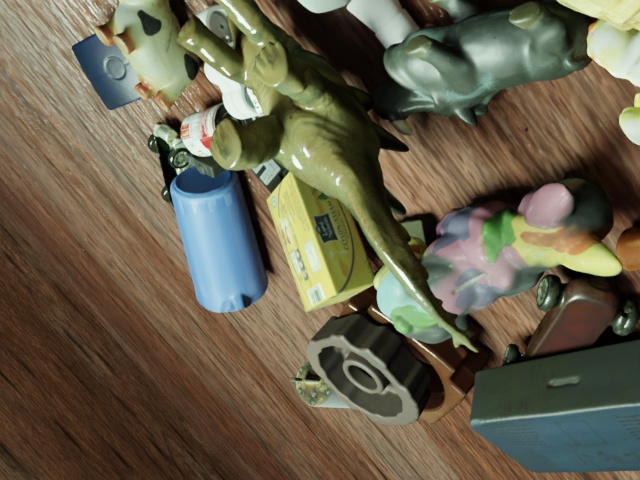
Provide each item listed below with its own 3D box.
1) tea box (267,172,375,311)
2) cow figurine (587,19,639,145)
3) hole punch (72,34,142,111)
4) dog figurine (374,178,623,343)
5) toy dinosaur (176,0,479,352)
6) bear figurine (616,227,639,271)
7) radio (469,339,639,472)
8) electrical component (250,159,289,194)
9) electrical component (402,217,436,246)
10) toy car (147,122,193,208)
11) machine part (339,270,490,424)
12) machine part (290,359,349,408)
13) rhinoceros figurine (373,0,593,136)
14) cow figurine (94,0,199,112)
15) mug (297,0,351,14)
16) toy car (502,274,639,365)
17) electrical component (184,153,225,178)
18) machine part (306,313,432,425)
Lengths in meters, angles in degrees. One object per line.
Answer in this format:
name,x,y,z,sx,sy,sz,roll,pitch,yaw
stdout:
tea box,-0.001,-0.002,0.707,0.098,0.068,0.169,-37,69,58
cow figurine,0.259,-0.097,0.358,0.167,0.068,0.098,48,143,-8
hole punch,-0.289,-0.263,0.800,0.116,0.092,0.142,0,122,45
dog figurine,0.164,0.018,0.504,0.108,0.191,0.219,55,163,-1
toy dinosaur,-0.001,-0.105,0.501,0.105,0.198,0.472,-40,57,30
bear figurine,0.283,0.071,0.395,0.120,0.196,0.132,48,149,-8
radio,0.288,0.182,0.565,0.131,0.073,0.230,40,140,-21
electrical component,-0.069,-0.106,0.750,0.075,0.048,0.119,51,146,-5
electrical component,0.124,0.012,0.661,0.102,0.045,0.078,-20,81,53
toy car,-0.248,-0.115,0.941,0.074,0.056,0.201,36,145,28
machine part,0.124,0.153,0.773,0.202,0.087,0.200,36,147,14
machine part,0.043,0.237,0.886,0.079,0.079,0.243,12,172,42
rhinoceros figurine,0.124,-0.149,0.449,0.190,0.073,0.112,-9,145,42
cow figurine,-0.215,-0.279,0.683,0.086,0.127,0.194,26,156,31
mug,-0.016,-0.250,0.472,0.110,0.081,0.107,-17,154,16
toy car,0.265,0.106,0.588,0.089,0.053,0.202,14,141,11
electrical component,-0.159,-0.122,0.821,0.094,0.063,0.021,26,142,27
machine part,0.067,0.176,0.732,0.180,0.056,0.179,29,144,24
